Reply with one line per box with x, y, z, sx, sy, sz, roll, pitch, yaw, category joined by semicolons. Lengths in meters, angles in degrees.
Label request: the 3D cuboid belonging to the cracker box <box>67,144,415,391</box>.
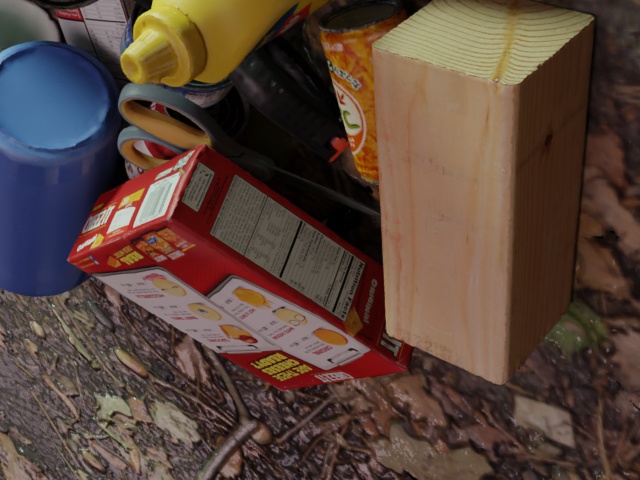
-0.053;0.028;0.783;0.213;0.072;0.164;34;151;-25;cracker box

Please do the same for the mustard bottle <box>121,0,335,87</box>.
-0.035;-0.135;0.584;0.096;0.191;0.058;-17;108;51;mustard bottle

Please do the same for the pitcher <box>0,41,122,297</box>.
-0.237;-0.060;0.877;0.243;0.149;0.145;123;132;-61;pitcher

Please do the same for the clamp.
-0.058;-0.129;0.677;0.036;0.164;0.210;-41;98;20;clamp

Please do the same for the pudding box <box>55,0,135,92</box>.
-0.159;-0.167;0.817;0.090;0.039;0.113;15;134;37;pudding box

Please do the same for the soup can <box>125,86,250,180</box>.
-0.103;-0.078;0.808;0.068;0.068;0.102;48;143;3;soup can

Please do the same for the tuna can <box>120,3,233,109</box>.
-0.094;-0.133;0.738;0.086;0.086;0.034;49;145;2;tuna can

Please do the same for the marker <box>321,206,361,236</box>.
-0.005;0.001;0.817;0.020;0.020;0.121;53;144;-3;marker

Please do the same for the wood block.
0.095;-0.030;0.626;0.090;0.090;0.206;23;135;31;wood block

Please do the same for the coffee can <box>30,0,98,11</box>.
-0.209;-0.229;0.741;0.140;0.102;0.103;33;141;38;coffee can

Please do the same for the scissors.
-0.059;-0.047;0.758;0.201;0.016;0.096;30;146;-22;scissors
